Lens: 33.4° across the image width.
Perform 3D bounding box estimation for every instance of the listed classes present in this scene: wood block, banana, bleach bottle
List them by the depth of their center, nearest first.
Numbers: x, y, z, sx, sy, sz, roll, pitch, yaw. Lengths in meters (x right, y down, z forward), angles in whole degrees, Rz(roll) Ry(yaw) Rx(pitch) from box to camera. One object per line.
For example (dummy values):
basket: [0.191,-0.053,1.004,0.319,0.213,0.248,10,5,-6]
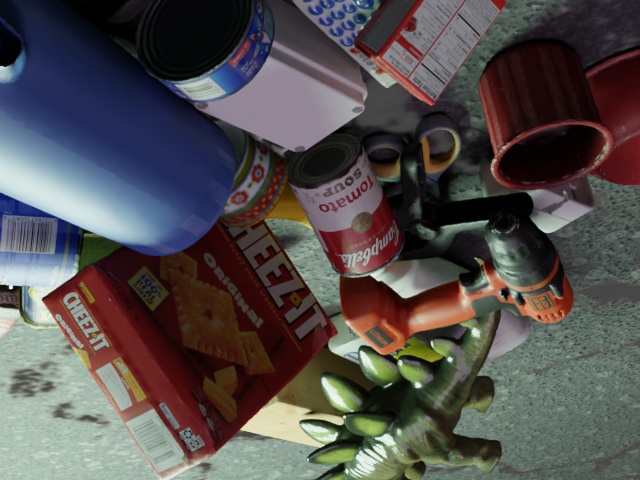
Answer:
banana: [-0.002,-0.014,0.934,0.037,0.069,0.197,-10,148,32]
bleach bottle: [0.120,0.058,1.105,0.103,0.068,0.250,-34,141,19]
wood block: [-0.018,0.182,1.264,0.090,0.091,0.205,-29,147,32]

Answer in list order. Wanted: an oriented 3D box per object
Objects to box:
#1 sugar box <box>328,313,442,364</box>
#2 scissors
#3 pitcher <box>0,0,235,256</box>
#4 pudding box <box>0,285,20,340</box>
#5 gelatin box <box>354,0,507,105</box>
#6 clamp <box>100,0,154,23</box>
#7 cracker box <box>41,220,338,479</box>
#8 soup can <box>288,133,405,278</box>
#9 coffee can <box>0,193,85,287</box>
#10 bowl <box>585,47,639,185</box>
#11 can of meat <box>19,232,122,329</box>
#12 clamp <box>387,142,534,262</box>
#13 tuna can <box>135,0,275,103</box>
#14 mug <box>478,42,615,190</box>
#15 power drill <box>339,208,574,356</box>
sugar box: [0.093,0.119,1.227,0.093,0.048,0.176,-26,149,28]
scissors: [0.078,-0.047,0.949,0.096,0.016,0.202,-5,151,-5]
pitcher: [-0.174,-0.082,0.690,0.145,0.149,0.242,-34,142,19]
pudding box: [-0.344,0.064,1.004,0.113,0.039,0.090,11,146,-33]
gelatin box: [0.074,-0.145,0.711,0.089,0.030,0.073,-53,139,7]
clamp: [-0.059,-0.204,0.596,0.210,0.036,0.164,-15,151,9]
cracker box: [-0.092,0.061,0.845,0.072,0.164,0.213,-31,-176,33]
soup can: [0.021,-0.029,0.877,0.068,0.068,0.102,-17,126,14]
coffee can: [-0.258,-0.017,0.814,0.140,0.103,0.103,4,149,-22]
bowl: [0.270,-0.092,0.882,0.162,0.055,0.162,-7,152,-4]
can of meat: [-0.221,0.036,0.971,0.102,0.057,0.084,0,148,-16]
clamp: [0.104,-0.019,0.927,0.120,0.039,0.172,25,153,-3]
tuna can: [-0.072,-0.131,0.676,0.086,0.086,0.033,-20,152,19]
mug: [0.171,-0.091,0.825,0.093,0.081,0.117,-13,151,7]
power drill: [0.115,0.040,0.920,0.188,0.057,0.184,-14,150,19]
